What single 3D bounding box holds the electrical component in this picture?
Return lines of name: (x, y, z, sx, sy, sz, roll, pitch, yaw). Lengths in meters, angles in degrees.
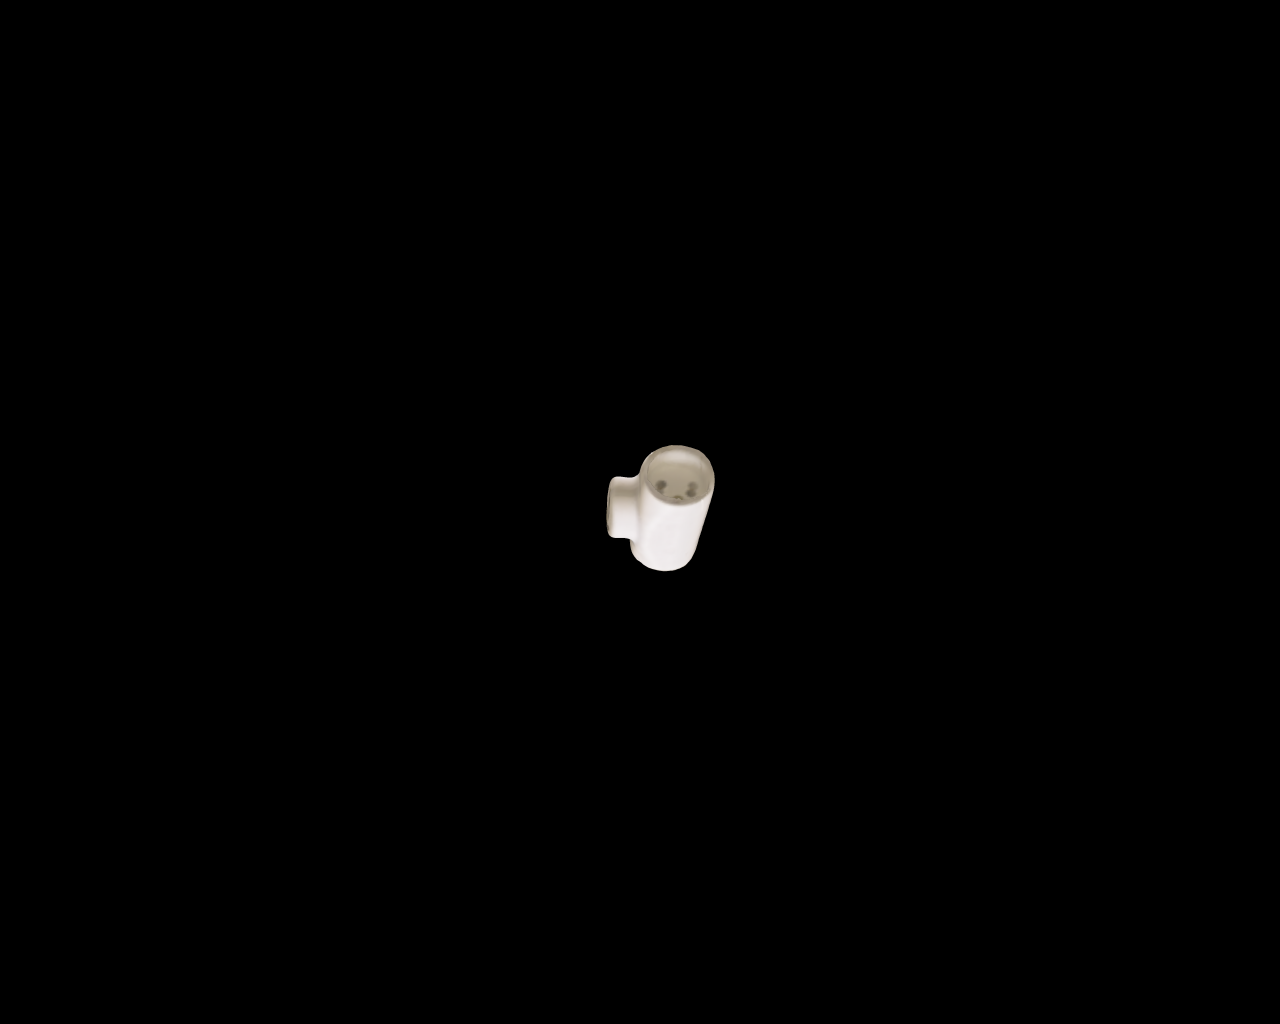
electrical component: (0.001, -0.003, 0.650, 0.079, 0.044, 0.077, 3, -33, -5)
